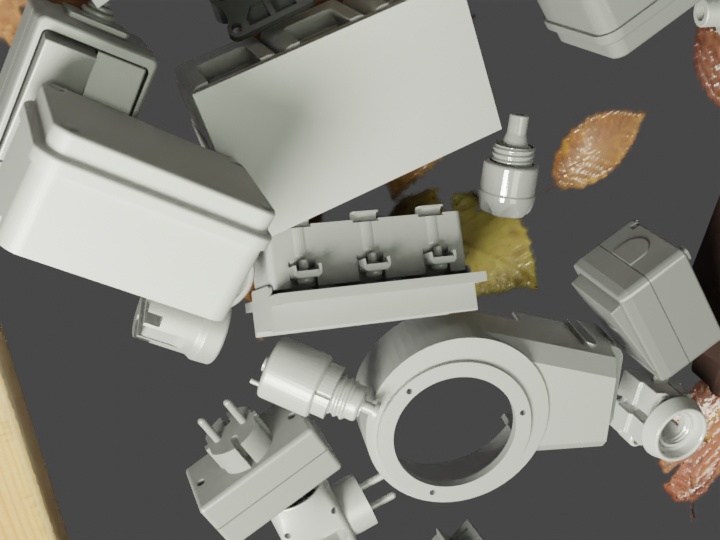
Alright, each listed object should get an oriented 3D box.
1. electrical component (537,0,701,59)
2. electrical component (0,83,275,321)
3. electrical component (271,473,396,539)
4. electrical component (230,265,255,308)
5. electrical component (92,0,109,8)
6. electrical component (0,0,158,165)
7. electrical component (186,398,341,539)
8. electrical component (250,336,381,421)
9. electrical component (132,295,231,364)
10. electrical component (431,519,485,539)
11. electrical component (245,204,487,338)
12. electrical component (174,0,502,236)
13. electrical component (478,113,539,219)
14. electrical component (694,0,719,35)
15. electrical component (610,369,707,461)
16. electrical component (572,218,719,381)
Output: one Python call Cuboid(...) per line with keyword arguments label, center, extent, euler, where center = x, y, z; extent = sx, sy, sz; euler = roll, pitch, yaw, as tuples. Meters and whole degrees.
Cuboid(label="electrical component", center=(0.157, -0.176, 0.602), extent=(0.113, 0.078, 0.057), euler=(-36, 118, -3))
Cuboid(label="electrical component", center=(-0.104, -0.031, 0.491), extent=(0.113, 0.078, 0.057), euler=(21, 106, -29))
Cuboid(label="electrical component", center=(-0.015, 0.158, 0.702), extent=(0.079, 0.043, 0.077), euler=(-27, 120, -8))
Cuboid(label="electrical component", center=(-0.086, -0.008, 0.594), extent=(0.045, 0.055, 0.045), euler=(-8, 115, -18))
Cuboid(label="electrical component", center=(-0.134, -0.228, 0.474), extent=(0.105, 0.060, 0.186), euler=(-36, 120, -3))
Cuboid(label="electrical component", center=(-0.143, -0.089, 0.532), extent=(0.062, 0.061, 0.096), euler=(19, 105, -28))
Cuboid(label="electrical component", center=(-0.069, 0.110, 0.657), extent=(0.083, 0.047, 0.075), euler=(-36, 120, -3))
Cuboid(label="electrical component", center=(-0.025, 0.070, 0.646), extent=(0.078, 0.040, 0.040), euler=(23, 105, 5))
Cuboid(label="electrical component", center=(-0.102, 0.029, 0.614), extent=(0.046, 0.040, 0.040), euler=(19, 105, -22))
Cuboid(label="electrical component", center=(0.068, 0.225, 0.765), extent=(0.081, 0.042, 0.064), euler=(-47, 122, 4))
Cuboid(label="electrical component", center=(0.000, 0.000, 0.622), extent=(0.121, 0.079, 0.063), euler=(-6, 86, -19))
Cuboid(label="electrical component", center=(-0.012, -0.093, 0.581), extent=(0.150, 0.061, 0.089), euler=(-26, 119, -9))
Cuboid(label="electrical component", center=(0.092, -0.064, 0.651), extent=(0.035, 0.035, 0.061), euler=(-1, 110, -21))
Cuboid(label="electrical component", center=(0.237, -0.159, 0.661), extent=(0.062, 0.048, 0.048), euler=(-6, 115, -12))
Cuboid(label="electrical component", center=(0.211, 0.103, 0.759), extent=(0.048, 0.055, 0.066), euler=(4, 111, -23))
Cuboid(label="electrical component", center=(0.191, 0.026, 0.714), extent=(0.061, 0.061, 0.096), euler=(-36, 120, -3))
